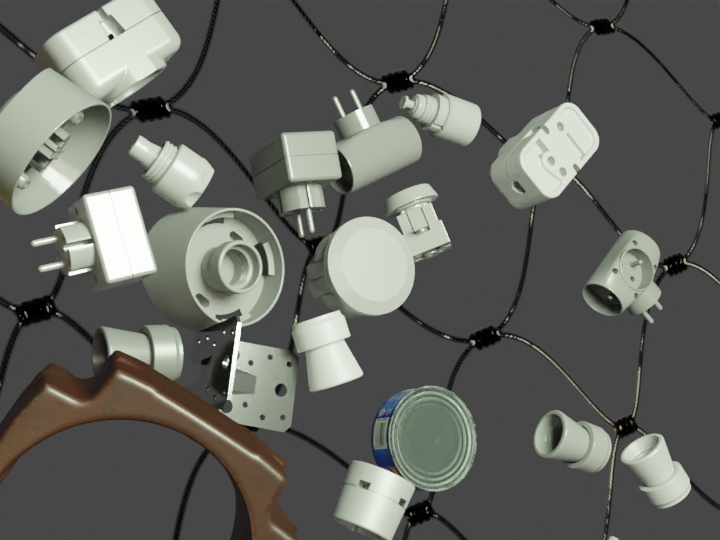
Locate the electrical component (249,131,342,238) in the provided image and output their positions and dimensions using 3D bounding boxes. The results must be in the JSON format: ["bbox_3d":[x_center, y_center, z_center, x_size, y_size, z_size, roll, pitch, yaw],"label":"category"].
[{"bbox_3d":[-0.049,-0.065,0.858,0.047,0.066,0.076,-7,83,-30],"label":"electrical component"}]

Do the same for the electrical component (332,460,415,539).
[{"bbox_3d":[0.009,0.183,0.847,0.055,0.055,0.047,31,70,-21],"label":"electrical component"}]

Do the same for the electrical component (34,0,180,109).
[{"bbox_3d":[-0.186,-0.161,0.808,0.095,0.054,0.059,-41,100,-29],"label":"electrical component"}]

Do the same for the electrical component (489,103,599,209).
[{"bbox_3d":[0.167,-0.103,0.992,0.053,0.059,0.095,49,61,-12],"label":"electrical component"}]

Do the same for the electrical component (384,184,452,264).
[{"bbox_3d":[0.050,-0.040,0.916,0.048,0.066,0.055,-22,82,3],"label":"electrical component"}]

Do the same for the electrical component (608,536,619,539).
[{"bbox_3d":[0.212,0.263,0.955,0.035,0.035,0.061,51,59,-11],"label":"electrical component"}]

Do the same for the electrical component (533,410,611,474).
[{"bbox_3d":[0.190,0.154,0.959,0.055,0.045,0.045,23,69,-24],"label":"electrical component"}]

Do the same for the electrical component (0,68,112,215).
[{"bbox_3d":[-0.223,-0.089,0.749,0.064,0.099,0.099,39,63,-10],"label":"electrical component"}]

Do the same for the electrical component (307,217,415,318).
[{"bbox_3d":[0.000,0.000,0.881,0.080,0.051,0.080,6,77,-28],"label":"electrical component"}]

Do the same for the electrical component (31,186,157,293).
[{"bbox_3d":[-0.197,-0.018,0.775,0.077,0.047,0.065,-15,87,-31],"label":"electrical component"}]

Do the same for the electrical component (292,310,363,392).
[{"bbox_3d":[-0.027,0.064,0.856,0.045,0.045,0.055,-17,88,-31],"label":"electrical component"}]

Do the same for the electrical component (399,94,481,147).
[{"bbox_3d":[0.071,-0.137,0.956,0.078,0.040,0.040,16,72,-26],"label":"electrical component"}]

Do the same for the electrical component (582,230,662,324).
[{"bbox_3d":[0.261,0.016,1.028,0.079,0.044,0.077,48,61,-12],"label":"electrical component"}]

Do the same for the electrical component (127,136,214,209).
[{"bbox_3d":[-0.147,-0.078,0.819,0.062,0.043,0.043,34,65,-18],"label":"electrical component"}]

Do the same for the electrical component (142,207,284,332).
[{"bbox_3d":[-0.110,-0.001,0.826,0.099,0.064,0.099,3,85,-41],"label":"electrical component"}]

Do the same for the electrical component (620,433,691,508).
[{"bbox_3d":[0.276,0.187,1.001,0.045,0.045,0.055,-39,100,-30],"label":"electrical component"}]

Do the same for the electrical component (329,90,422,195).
[{"bbox_3d":[0.002,-0.113,0.909,0.077,0.044,0.079,-28,94,-31],"label":"electrical component"}]

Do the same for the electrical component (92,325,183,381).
[{"bbox_3d":[-0.162,0.062,0.780,0.055,0.045,0.045,0,80,-30],"label":"electrical component"}]
